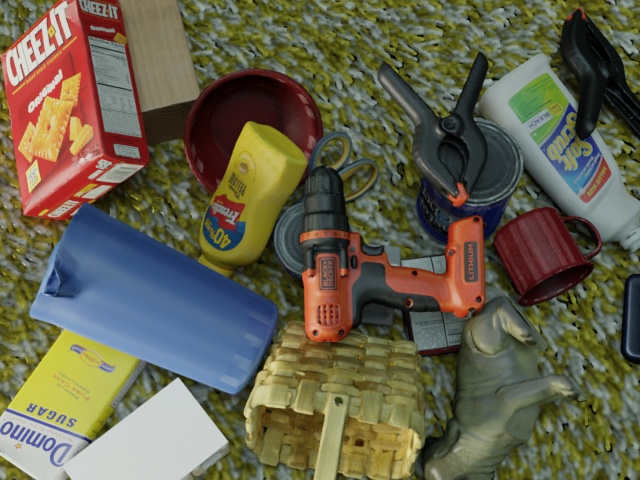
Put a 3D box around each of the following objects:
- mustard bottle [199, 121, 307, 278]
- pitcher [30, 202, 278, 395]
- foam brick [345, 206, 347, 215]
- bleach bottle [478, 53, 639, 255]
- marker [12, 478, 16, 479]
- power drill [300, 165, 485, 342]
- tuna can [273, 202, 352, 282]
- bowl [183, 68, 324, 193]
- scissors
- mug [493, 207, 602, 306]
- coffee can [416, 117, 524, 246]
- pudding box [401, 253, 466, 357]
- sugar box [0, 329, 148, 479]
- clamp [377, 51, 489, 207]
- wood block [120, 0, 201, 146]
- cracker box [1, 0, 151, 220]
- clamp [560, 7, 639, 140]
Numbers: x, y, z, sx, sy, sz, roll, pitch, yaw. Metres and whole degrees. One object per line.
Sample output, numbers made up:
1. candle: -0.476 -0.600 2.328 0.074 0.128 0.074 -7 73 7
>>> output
1. mustard bottle: -0.087 -0.029 1.192 0.096 0.058 0.192 45 116 42
2. pitcher: -0.172 0.065 1.141 0.242 0.145 0.149 26 56 -7
3. foam brick: 0.007 -0.001 1.207 0.051 0.078 0.053 -7 71 -1
4. bleach bottle: 0.299 -0.094 1.250 0.102 0.068 0.251 -35 77 -12
5. marker: -0.283 0.286 1.136 0.121 0.020 0.020 24 72 7
6. power drill: 0.073 0.013 1.100 0.187 0.057 0.184 -1 80 -1
7. tuna can: -0.008 0.001 1.145 0.086 0.034 0.086 0 79 0
8. bowl: -0.079 -0.126 1.237 0.162 0.055 0.162 -4 113 -10
9. scissors: -0.025 -0.054 1.232 0.201 0.016 0.096 -27 118 -11
10. mug: 0.257 0.012 1.197 0.117 0.093 0.081 -25 68 0
11. coffee can: 0.164 -0.061 1.195 0.103 0.140 0.103 0 71 0
12. pudding box: 0.138 0.072 1.203 0.090 0.039 0.113 -7 74 -6
13. sugar box: -0.274 0.173 1.162 0.093 0.048 0.176 30 72 9
14. clamp: 0.121 -0.120 1.119 0.120 0.039 0.171 -1 71 1
15. wood block: -0.203 -0.229 1.278 0.090 0.091 0.206 -14 72 -5
16. cracker box: -0.284 -0.152 1.215 0.164 0.071 0.214 -28 67 38
17. clamp: 0.329 -0.189 1.265 0.164 0.036 0.210 1 60 -40
